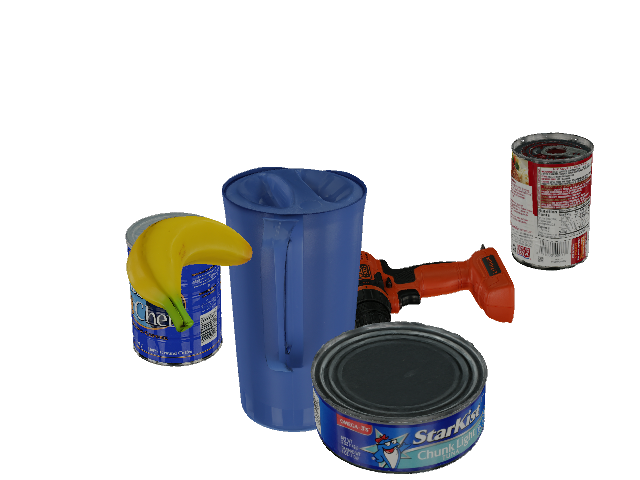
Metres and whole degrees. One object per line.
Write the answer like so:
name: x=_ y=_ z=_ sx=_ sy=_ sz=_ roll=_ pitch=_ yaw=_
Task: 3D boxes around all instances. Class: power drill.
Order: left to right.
power drill: x=0.117 y=0.062 z=1.193 sx=0.187 sy=0.057 sz=0.184 roll=-3 pitch=28 yaw=-3

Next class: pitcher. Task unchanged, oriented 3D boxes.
pitcher: x=-0.027 y=0.061 z=1.014 sx=0.149 sy=0.243 sz=0.145 roll=-16 pitch=28 yaw=-34

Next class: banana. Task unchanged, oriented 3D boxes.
banana: x=-0.098 y=0.013 z=0.778 sx=0.037 sy=0.069 sz=0.197 roll=-33 pitch=6 yaw=17

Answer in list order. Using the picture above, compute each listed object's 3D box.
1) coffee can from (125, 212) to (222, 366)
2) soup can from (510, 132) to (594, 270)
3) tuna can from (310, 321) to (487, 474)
coffee can: x=-0.161 y=0.053 z=1.185 sx=0.103 sy=0.140 sz=0.103 roll=1 pitch=27 yaw=-1
soup can: x=0.198 y=-0.033 z=0.916 sx=0.068 sy=0.102 sz=0.068 roll=-4 pitch=24 yaw=1
tuna can: x=0.038 y=0.076 z=0.525 sx=0.086 sy=0.034 sz=0.086 roll=-2 pitch=27 yaw=1
